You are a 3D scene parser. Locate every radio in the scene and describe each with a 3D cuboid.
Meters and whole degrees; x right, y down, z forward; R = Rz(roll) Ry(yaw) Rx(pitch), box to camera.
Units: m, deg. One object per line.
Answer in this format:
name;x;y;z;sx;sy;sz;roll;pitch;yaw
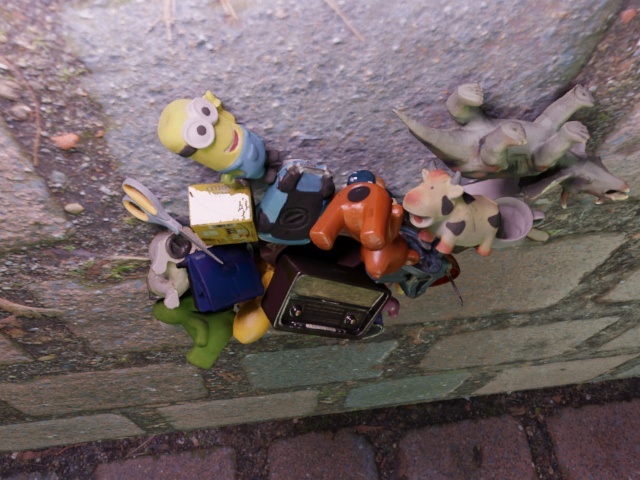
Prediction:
radio;0.011;0.112;1.012;0.229;0.073;0.131;16;111;-34

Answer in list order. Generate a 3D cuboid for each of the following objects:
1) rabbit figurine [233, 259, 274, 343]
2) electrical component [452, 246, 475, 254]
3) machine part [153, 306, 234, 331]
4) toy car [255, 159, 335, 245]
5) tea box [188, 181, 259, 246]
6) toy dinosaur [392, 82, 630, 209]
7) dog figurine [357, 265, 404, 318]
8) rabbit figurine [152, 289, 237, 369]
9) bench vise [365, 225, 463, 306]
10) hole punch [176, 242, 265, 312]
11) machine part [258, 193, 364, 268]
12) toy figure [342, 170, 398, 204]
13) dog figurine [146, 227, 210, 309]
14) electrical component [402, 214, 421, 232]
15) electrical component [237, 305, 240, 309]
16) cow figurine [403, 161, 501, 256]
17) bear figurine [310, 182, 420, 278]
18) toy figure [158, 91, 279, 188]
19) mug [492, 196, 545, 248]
rabbit figurine;-0.125;0.126;1.071;0.162;0.173;0.121;-26;126;20
electrical component;0.310;0.009;1.191;0.094;0.021;0.063;17;143;-40
machine part;-0.289;0.156;1.245;0.243;0.079;0.079;-18;150;18
toy car;-0.044;-0.073;0.856;0.109;0.103;0.161;4;134;-21
tea box;-0.154;-0.040;0.880;0.098;0.068;0.169;-5;171;-6
toy dinosaur;0.276;-0.138;0.820;0.405;0.131;0.192;4;150;-10
dog figurine;0.070;0.087;1.145;0.219;0.109;0.191;12;103;-17
rabbit figurine;-0.266;0.166;1.132;0.170;0.121;0.159;33;112;-12
bench vise;0.206;0.016;0.998;0.223;0.129;0.240;12;130;-31
hole punch;-0.170;0.065;0.958;0.142;0.115;0.092;-17;-172;-30
machine part;-0.002;-0.003;1.019;0.202;0.087;0.200;-20;150;18
toy figure;0.090;-0.078;0.934;0.064;0.058;0.154;-25;143;17
dog figurine;-0.295;0.040;1.036;0.121;0.172;0.191;-3;-174;-36
electrical component;0.173;-0.019;1.083;0.102;0.045;0.078;0;122;-21
electrical component;-0.130;0.125;1.252;0.115;0.058;0.134;11;146;-28
cow figurine;0.210;-0.046;0.840;0.195;0.086;0.127;7;110;-36
bear figurine;0.080;0.008;0.848;0.120;0.132;0.195;3;139;26
toy figure;-0.140;-0.130;0.751;0.089;0.082;0.180;-27;149;28
mug;0.338;-0.028;0.957;0.110;0.081;0.107;-16;164;3
